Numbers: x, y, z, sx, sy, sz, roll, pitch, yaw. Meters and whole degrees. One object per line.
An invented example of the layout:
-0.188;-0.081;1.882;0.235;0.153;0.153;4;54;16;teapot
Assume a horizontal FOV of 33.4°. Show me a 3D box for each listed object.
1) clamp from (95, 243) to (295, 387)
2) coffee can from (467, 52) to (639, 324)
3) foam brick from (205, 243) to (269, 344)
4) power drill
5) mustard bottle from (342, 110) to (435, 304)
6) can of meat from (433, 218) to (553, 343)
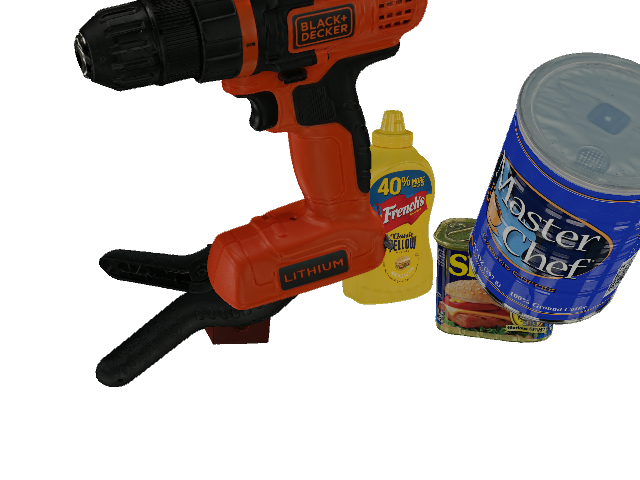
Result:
-0.082;0.041;0.738;0.172;0.120;0.039;-12;-39;14;clamp
0.154;-0.028;0.650;0.102;0.103;0.140;0;-36;-6;coffee can
-0.073;0.047;0.946;0.053;0.078;0.051;0;15;-16;foam brick
-0.030;-0.055;0.571;0.184;0.188;0.057;-15;39;-18;power drill
0.071;-0.035;1.077;0.096;0.192;0.058;-8;18;-27;mustard bottle
0.144;0.033;0.875;0.102;0.084;0.057;6;24;17;can of meat
